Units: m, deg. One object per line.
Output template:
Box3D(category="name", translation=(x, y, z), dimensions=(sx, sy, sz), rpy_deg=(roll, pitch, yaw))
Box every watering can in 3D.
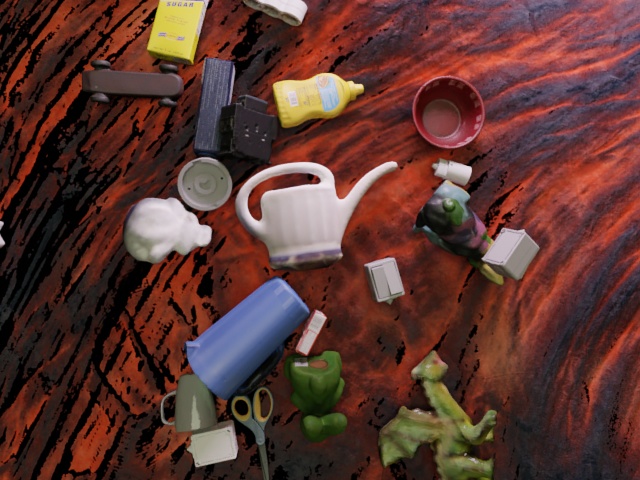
Box3D(category="watering can", translation=(0.003, -0.054, 1.066), dimensions=(0.348, 0.104, 0.225), rpy_deg=(-7, 88, -6))

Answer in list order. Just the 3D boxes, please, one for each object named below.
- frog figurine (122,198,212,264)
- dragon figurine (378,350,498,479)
Box3D(category="frog figurine", translation=(-0.305, -0.014, 1.032), dimensions=(0.160, 0.120, 0.140), rpy_deg=(18, 66, 8))
Box3D(category="dragon figurine", translation=(0.241, 0.443, 1.069), dimensions=(0.243, 0.121, 0.413), rpy_deg=(6, 83, 13))
